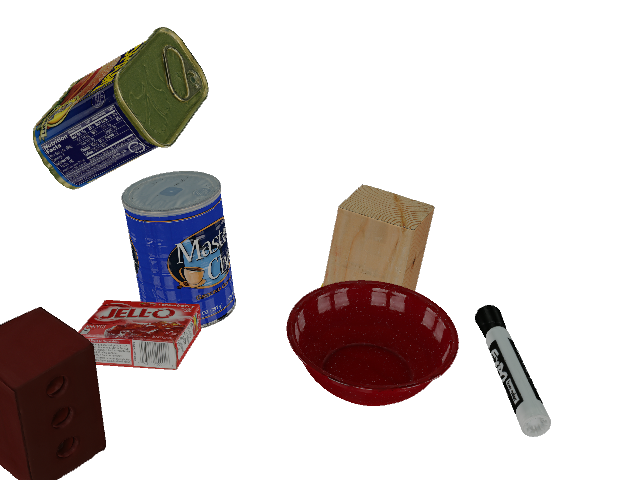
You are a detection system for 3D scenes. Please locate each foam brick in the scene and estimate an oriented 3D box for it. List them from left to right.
[{"bbox_3d":[-0.157,0.087,0.591,0.051,0.078,0.052,27,42,35],"label":"foam brick"}]

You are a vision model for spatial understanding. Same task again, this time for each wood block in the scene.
[{"bbox_3d":[0.056,0.055,1.210,0.090,0.206,0.090,18,24,15],"label":"wood block"}]

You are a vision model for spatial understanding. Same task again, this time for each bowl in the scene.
[{"bbox_3d":[0.047,0.105,1.010,0.162,0.055,0.162,3,35,-3],"label":"bowl"}]

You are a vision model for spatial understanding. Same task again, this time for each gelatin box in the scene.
[{"bbox_3d":[-0.154,0.078,0.904,0.089,0.030,0.073,3,21,10],"label":"gelatin box"}]

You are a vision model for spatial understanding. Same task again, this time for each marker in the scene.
[{"bbox_3d":[0.126,0.082,0.711,0.020,0.020,0.121,0,33,-9],"label":"marker"}]

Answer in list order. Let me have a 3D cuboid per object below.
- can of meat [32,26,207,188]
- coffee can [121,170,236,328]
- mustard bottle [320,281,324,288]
[{"bbox_3d":[-0.134,-0.087,0.712,0.084,0.057,0.102,-23,25,28],"label":"can of meat"},{"bbox_3d":[-0.148,0.010,1.128,0.103,0.140,0.103,-4,26,2],"label":"coffee can"},{"bbox_3d":[0.044,0.097,1.448,0.096,0.192,0.058,-2,20,-6],"label":"mustard bottle"}]
